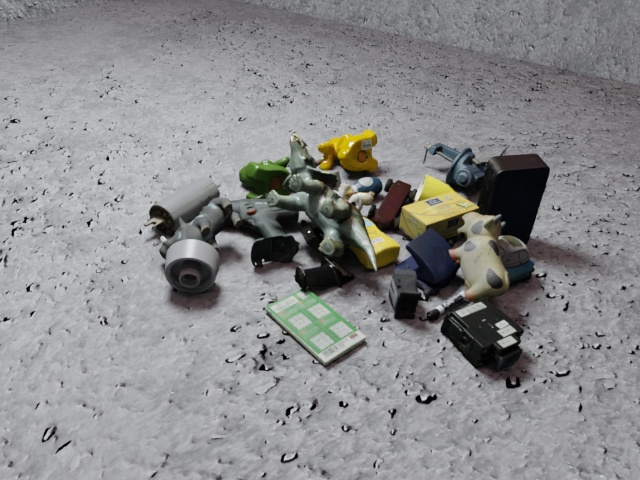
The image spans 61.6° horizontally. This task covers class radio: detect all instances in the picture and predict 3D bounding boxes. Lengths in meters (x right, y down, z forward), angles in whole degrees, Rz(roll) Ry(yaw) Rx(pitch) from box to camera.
[{"bbox_3d":[0.455,-0.090,1.297,0.131,0.229,0.073,-2,35,-5],"label":"radio"}]

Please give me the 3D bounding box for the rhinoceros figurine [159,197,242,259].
[{"bbox_3d":[-0.260,-0.023,1.153,0.112,0.073,0.190,30,66,38],"label":"rhinoceros figurine"}]

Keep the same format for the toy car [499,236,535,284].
[{"bbox_3d":[0.415,0.043,1.209,0.162,0.102,0.109,-12,40,-22],"label":"toy car"}]

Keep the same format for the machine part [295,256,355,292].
[{"bbox_3d":[0.004,0.071,1.142,0.139,0.039,0.084,-10,45,-44],"label":"machine part"}]

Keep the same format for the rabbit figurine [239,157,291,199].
[{"bbox_3d":[-0.143,-0.168,1.399,0.159,0.121,0.170,-21,29,-25],"label":"rabbit figurine"}]

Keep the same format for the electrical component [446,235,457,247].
[{"bbox_3d":[0.307,-0.014,1.338,0.063,0.021,0.094,9,36,3],"label":"electrical component"}]

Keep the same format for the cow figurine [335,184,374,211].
[{"bbox_3d":[0.046,-0.093,1.354,0.167,0.068,0.098,14,78,9],"label":"cow figurine"}]

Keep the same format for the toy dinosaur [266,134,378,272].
[{"bbox_3d":[0.026,-0.062,1.201,0.192,0.131,0.405,-7,49,-51],"label":"toy dinosaur"}]

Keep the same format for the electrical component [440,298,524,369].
[{"bbox_3d":[0.318,0.183,1.030,0.115,0.058,0.134,-15,41,-25],"label":"electrical component"}]

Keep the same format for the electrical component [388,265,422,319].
[{"bbox_3d":[0.172,0.097,1.111,0.048,0.074,0.119,3,39,-7],"label":"electrical component"}]

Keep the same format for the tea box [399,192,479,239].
[{"bbox_3d":[0.291,-0.054,1.312,0.170,0.068,0.098,-19,40,-27],"label":"tea box"}]

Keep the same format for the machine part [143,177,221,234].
[{"bbox_3d":[-0.319,-0.084,1.278,0.079,0.079,0.243,23,37,21],"label":"machine part"}]

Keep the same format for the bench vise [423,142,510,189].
[{"bbox_3d":[0.419,-0.226,1.577,0.241,0.128,0.223,37,45,26],"label":"bench vise"}]

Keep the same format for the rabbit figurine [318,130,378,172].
[{"bbox_3d":[0.070,-0.255,1.587,0.162,0.121,0.173,-22,29,-21],"label":"rabbit figurine"}]

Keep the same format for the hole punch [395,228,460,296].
[{"bbox_3d":[0.245,0.045,1.189,0.116,0.092,0.142,33,39,26],"label":"hole punch"}]

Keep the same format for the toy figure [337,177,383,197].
[{"bbox_3d":[0.095,-0.131,1.438,0.154,0.057,0.064,-18,17,-28],"label":"toy figure"}]

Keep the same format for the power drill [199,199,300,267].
[{"bbox_3d":[-0.148,-0.025,1.235,0.232,0.085,0.207,-7,30,-19],"label":"power drill"}]

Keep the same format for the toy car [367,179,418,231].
[{"bbox_3d":[0.190,-0.092,1.401,0.089,0.053,0.202,21,41,12],"label":"toy car"}]

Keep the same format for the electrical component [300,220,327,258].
[{"bbox_3d":[-0.003,-0.003,1.231,0.045,0.078,0.102,-37,33,8],"label":"electrical component"}]

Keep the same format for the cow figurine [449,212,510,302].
[{"bbox_3d":[0.346,0.027,1.138,0.127,0.085,0.195,-23,62,20],"label":"cow figurine"}]
